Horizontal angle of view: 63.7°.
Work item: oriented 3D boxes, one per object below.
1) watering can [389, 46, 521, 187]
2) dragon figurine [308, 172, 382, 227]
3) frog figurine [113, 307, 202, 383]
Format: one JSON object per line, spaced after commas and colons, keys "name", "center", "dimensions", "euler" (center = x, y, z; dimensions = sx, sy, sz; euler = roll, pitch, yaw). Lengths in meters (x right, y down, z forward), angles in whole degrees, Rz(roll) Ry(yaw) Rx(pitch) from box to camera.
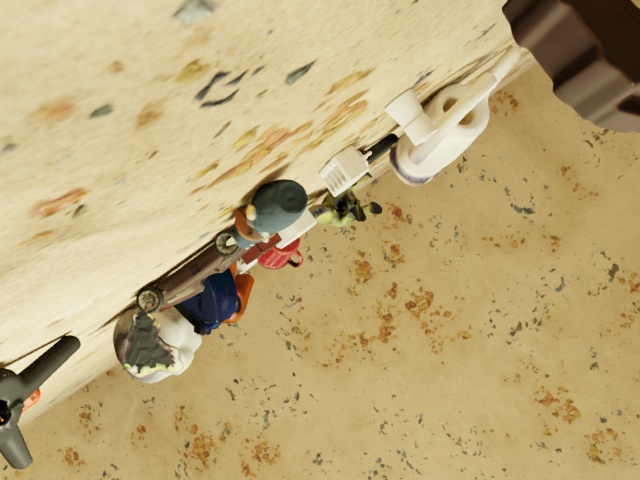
{"name": "watering can", "center": [0.246, -0.222, 0.932], "dimensions": [0.354, 0.104, 0.220], "euler": [-44, 177, -39]}
{"name": "dragon figurine", "center": [0.004, -0.063, 1.259], "dimensions": [0.240, 0.122, 0.414], "euler": [-25, 177, 37]}
{"name": "frog figurine", "center": [-0.269, 0.162, 0.873], "dimensions": [0.122, 0.137, 0.160], "euler": [-50, -177, 5]}
